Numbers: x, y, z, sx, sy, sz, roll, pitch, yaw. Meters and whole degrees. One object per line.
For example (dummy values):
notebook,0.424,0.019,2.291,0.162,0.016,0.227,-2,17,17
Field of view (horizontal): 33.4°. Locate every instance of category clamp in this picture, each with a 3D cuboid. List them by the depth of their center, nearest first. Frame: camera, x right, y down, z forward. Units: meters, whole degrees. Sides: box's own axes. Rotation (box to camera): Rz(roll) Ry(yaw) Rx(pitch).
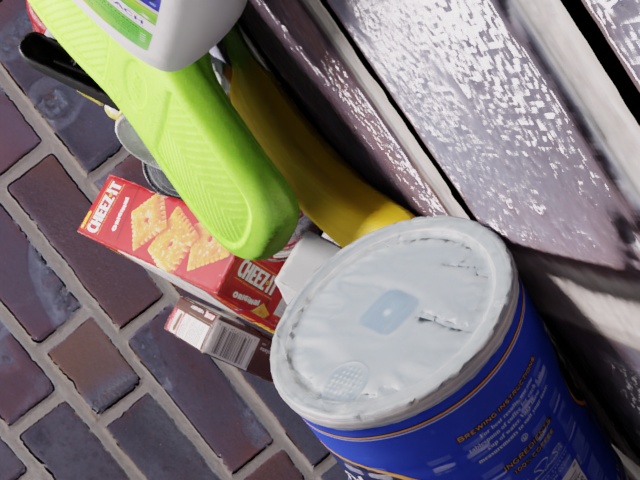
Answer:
clamp,-0.107,-0.091,0.772,0.165,0.036,0.209,5,152,31

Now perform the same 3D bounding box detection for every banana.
banana,0.000,-0.035,0.552,0.198,0.037,0.069,49,173,33

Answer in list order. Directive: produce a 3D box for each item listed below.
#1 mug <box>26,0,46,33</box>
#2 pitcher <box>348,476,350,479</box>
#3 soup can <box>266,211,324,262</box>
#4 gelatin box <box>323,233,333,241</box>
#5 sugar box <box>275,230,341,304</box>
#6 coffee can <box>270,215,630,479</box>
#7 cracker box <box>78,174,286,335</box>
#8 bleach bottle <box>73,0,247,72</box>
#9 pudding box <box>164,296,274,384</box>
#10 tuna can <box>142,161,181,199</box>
mug,-0.218,-0.208,1.002,0.117,0.093,0.081,22,168,-1
pitcher,0.095,0.173,0.698,0.145,0.149,0.242,34,172,16
soup can,-0.031,-0.032,0.656,0.068,0.068,0.102,51,173,14
gelatin box,-0.006,0.001,0.833,0.089,0.030,0.073,51,175,13
sugar box,0.027,0.053,0.715,0.093,0.048,0.176,29,166,11
coffee can,0.057,0.074,0.441,0.140,0.102,0.103,56,173,-33
cracker box,-0.091,0.021,0.963,0.214,0.072,0.164,21,170,45
bleach bottle,-0.064,-0.129,0.366,0.102,0.068,0.251,45,172,-4
pudding box,-0.071,0.095,0.956,0.113,0.039,0.090,31,172,-30
tuna can,-0.127,-0.075,1.036,0.086,0.086,0.034,51,175,12
